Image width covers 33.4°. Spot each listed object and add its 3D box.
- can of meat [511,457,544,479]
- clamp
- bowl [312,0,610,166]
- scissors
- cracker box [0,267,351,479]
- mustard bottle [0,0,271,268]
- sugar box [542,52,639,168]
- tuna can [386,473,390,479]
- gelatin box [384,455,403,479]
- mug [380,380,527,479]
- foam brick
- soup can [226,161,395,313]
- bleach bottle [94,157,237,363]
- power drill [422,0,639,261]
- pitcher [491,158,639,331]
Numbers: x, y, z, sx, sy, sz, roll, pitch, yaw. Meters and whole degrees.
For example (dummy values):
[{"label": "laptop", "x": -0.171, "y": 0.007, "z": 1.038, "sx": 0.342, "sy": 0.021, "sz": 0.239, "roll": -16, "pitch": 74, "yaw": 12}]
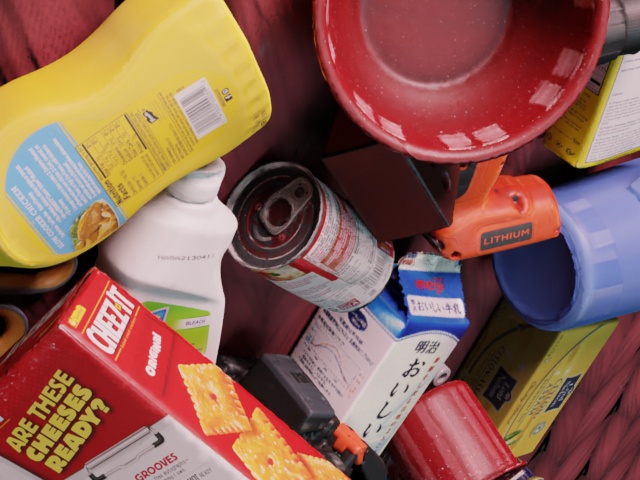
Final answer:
[{"label": "can of meat", "x": 0.182, "y": 0.243, "z": 1.084, "sx": 0.057, "sy": 0.084, "sz": 0.102, "roll": -38, "pitch": 145, "yaw": -7}, {"label": "clamp", "x": 0.017, "y": 0.202, "z": 0.781, "sx": 0.120, "sy": 0.039, "sz": 0.172, "roll": -17, "pitch": 135, "yaw": -45}, {"label": "bowl", "x": 0.070, "y": -0.124, "z": 0.575, "sx": 0.162, "sy": 0.055, "sz": 0.162, "roll": -3, "pitch": 106, "yaw": -10}, {"label": "scissors", "x": -0.216, "y": 0.034, "z": 0.527, "sx": 0.201, "sy": 0.016, "sz": 0.096, "roll": -8, "pitch": 132, "yaw": -40}, {"label": "cracker box", "x": -0.099, "y": 0.142, "z": 0.583, "sx": 0.213, "sy": 0.072, "sz": 0.164, "roll": 43, "pitch": 112, "yaw": -15}, {"label": "mustard bottle", "x": -0.118, "y": -0.041, "z": 0.509, "sx": 0.191, "sy": 0.058, "sz": 0.096, "roll": -37, "pitch": 145, "yaw": -9}, {"label": "sugar box", "x": 0.225, "y": -0.140, "z": 0.761, "sx": 0.093, "sy": 0.048, "sz": 0.176, "roll": -18, "pitch": 134, "yaw": -31}, {"label": "tuna can", "x": 0.023, "y": 0.206, "z": 0.885, "sx": 0.033, "sy": 0.086, "sz": 0.086, "roll": -20, "pitch": 139, "yaw": -33}, {"label": "gelatin box", "x": 0.072, "y": 0.180, "z": 0.918, "sx": 0.030, "sy": 0.073, "sz": 0.089, "roll": -3, "pitch": 129, "yaw": -43}, {"label": "mug", "x": 0.089, "y": 0.169, "z": 0.828, "sx": 0.117, "sy": 0.081, "sz": 0.093, "roll": -37, "pitch": 159, "yaw": 15}, {"label": "foam brick", "x": 0.044, "y": -0.045, "z": 0.637, "sx": 0.051, "sy": 0.053, "sz": 0.078, "roll": -13, "pitch": 132, "yaw": 28}, {"label": "soup can", "x": -0.004, "y": 0.001, "z": 0.658, "sx": 0.068, "sy": 0.069, "sz": 0.102, "roll": -48, "pitch": 145, "yaw": 7}, {"label": "bleach bottle", "x": -0.098, "y": 0.059, "z": 0.632, "sx": 0.102, "sy": 0.068, "sz": 0.251, "roll": -6, "pitch": 129, "yaw": -41}, {"label": "power drill", "x": 0.139, "y": -0.079, "z": 0.704, "sx": 0.184, "sy": 0.057, "sz": 0.188, "roll": -11, "pitch": 134, "yaw": -16}, {"label": "pitcher", "x": 0.264, "y": -0.012, "z": 0.864, "sx": 0.242, "sy": 0.145, "sz": 0.149, "roll": -14, "pitch": 101, "yaw": -32}]
